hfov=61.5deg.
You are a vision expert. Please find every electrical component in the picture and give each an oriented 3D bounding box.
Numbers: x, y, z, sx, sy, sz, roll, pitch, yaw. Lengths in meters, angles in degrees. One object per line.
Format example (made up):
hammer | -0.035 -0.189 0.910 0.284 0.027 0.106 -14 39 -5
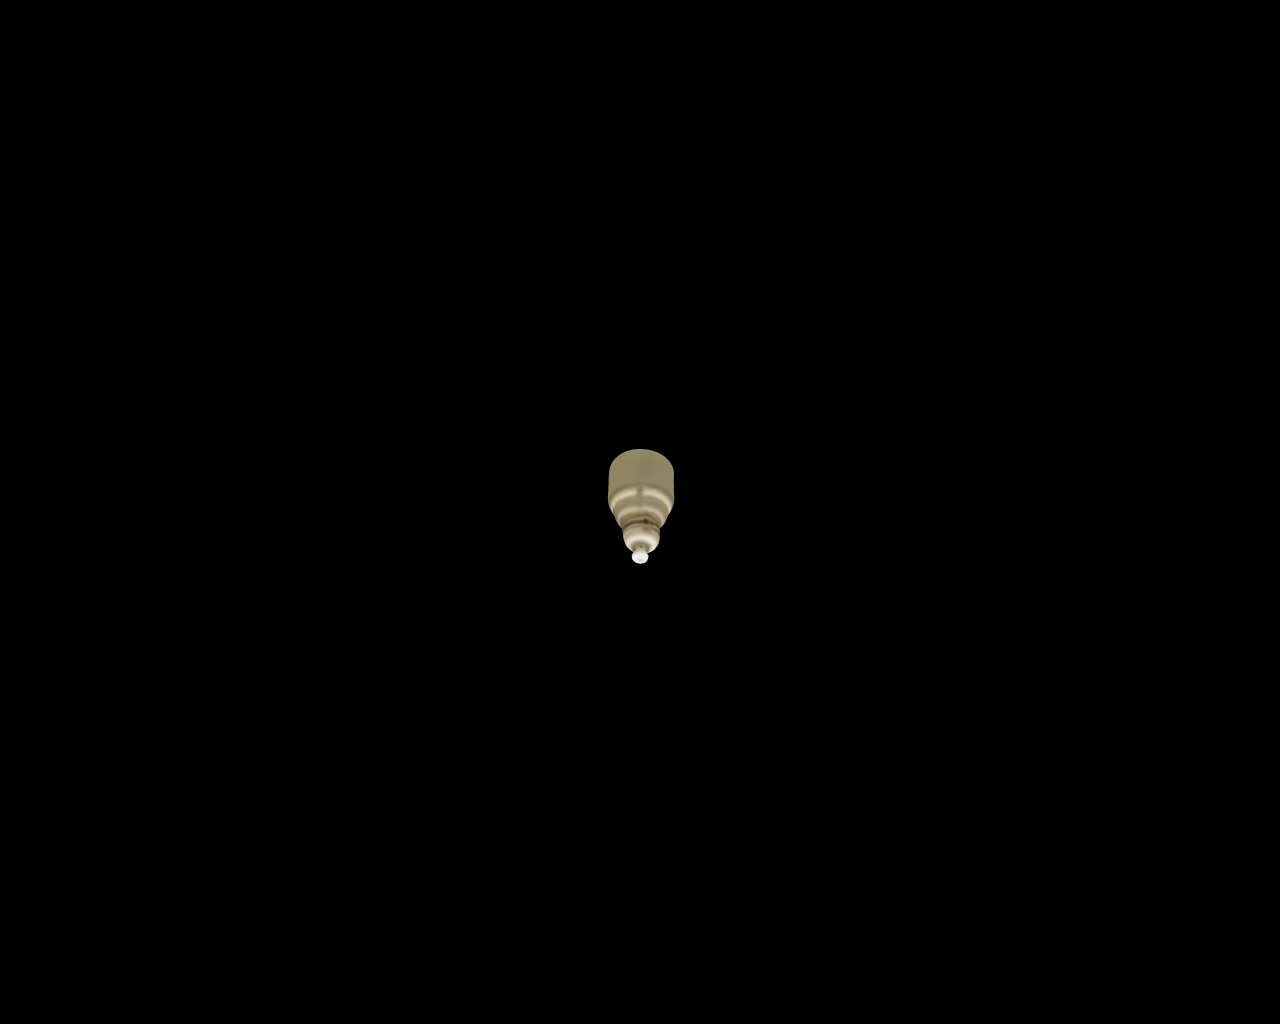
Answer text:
electrical component | 0.001 -0.003 0.650 0.040 0.078 0.040 0 -38 0
